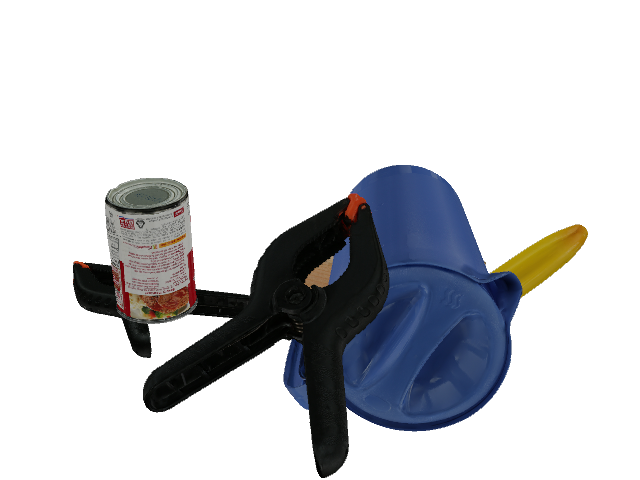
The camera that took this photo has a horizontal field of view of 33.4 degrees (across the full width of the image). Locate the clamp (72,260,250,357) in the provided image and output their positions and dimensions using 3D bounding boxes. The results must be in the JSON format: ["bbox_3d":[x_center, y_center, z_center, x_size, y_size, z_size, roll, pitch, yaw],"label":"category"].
[{"bbox_3d":[-0.193,0.065,1.111,0.210,0.036,0.164,16,20,29],"label":"clamp"}]

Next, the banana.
[{"bbox_3d":[0.168,0.050,1.018,0.198,0.037,0.069,-34,-2,0],"label":"banana"}]

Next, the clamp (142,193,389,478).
[{"bbox_3d":[-0.005,0.049,0.590,0.120,0.171,0.039,27,-25,23],"label":"clamp"}]

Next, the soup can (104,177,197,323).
[{"bbox_3d":[-0.138,0.008,0.874,0.068,0.102,0.068,-1,25,0],"label":"soup can"}]

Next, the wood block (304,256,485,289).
[{"bbox_3d":[0.067,0.056,1.183,0.206,0.091,0.090,13,23,18],"label":"wood block"}]

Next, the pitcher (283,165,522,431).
[{"bbox_3d":[0.059,0.034,0.834,0.149,0.145,0.242,10,23,-2],"label":"pitcher"}]
